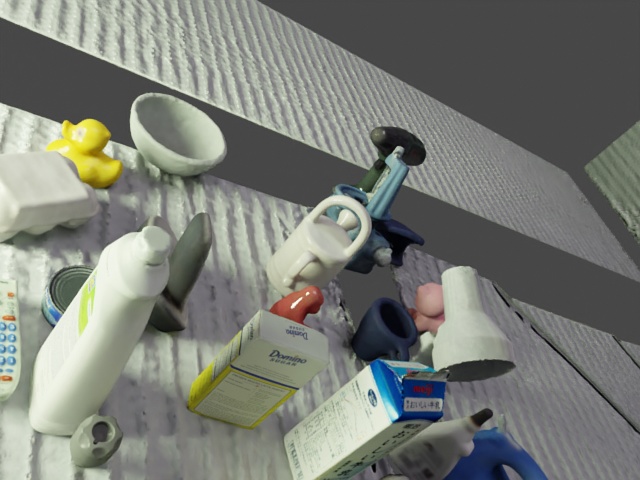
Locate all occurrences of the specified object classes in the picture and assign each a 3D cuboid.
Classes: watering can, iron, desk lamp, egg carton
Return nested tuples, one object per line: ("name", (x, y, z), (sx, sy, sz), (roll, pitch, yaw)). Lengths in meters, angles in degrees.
("watering can", (0.007, 0.002, 0.917), (0.101, 0.193, 0.173), (32, 34, -16))
("iron", (0.284, 0.381, 0.820), (0.119, 0.141, 0.258), (-12, 60, -52))
("desk lamp", (0.191, 0.154, 0.917), (0.118, 0.213, 0.203), (18, 40, -33))
("egg carton", (-0.359, -0.056, 0.713), (0.107, 0.069, 0.151), (51, 33, 13))

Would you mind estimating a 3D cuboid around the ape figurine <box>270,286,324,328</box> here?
("ape figurine", (-0.028, 0.104, 0.856), (0.076, 0.092, 0.078), (30, 34, -19))

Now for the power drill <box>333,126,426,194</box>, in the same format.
("power drill", (0.125, -0.153, 1.209), (0.230, 0.208, 0.075), (-12, 60, -52))

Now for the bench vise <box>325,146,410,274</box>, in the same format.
("bench vise", (0.110, -0.053, 1.066), (0.122, 0.219, 0.207), (-2, 53, -48))

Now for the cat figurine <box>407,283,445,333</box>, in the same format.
("cat figurine", (0.216, 0.133, 1.058), (0.128, 0.117, 0.067), (40, 32, -4))

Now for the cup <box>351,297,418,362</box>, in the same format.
("cup", (0.099, 0.165, 0.918), (0.092, 0.094, 0.117), (18, 40, -33))

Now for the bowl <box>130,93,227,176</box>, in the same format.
("bowl", (-0.244, -0.162, 0.952), (0.168, 0.074, 0.167), (28, 35, -22))

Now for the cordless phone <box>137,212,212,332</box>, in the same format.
("cordless phone", (-0.177, 0.013, 0.718), (0.094, 0.184, 0.147), (15, 41, -35))

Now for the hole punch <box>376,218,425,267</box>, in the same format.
("hole punch", (0.146, -0.016, 1.180), (0.109, 0.091, 0.101), (21, 38, -30))

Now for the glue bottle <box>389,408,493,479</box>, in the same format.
("glue bottle", (0.175, 0.279, 0.793), (0.078, 0.173, 0.037), (49, 33, 11))

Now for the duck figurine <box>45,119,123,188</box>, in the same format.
("duck figurine", (-0.327, -0.130, 0.817), (0.105, 0.086, 0.077), (26, 36, -24))

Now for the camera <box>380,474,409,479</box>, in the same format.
("camera", (0.137, 0.369, 0.716), (0.137, 0.100, 0.143), (17, 40, -34))
